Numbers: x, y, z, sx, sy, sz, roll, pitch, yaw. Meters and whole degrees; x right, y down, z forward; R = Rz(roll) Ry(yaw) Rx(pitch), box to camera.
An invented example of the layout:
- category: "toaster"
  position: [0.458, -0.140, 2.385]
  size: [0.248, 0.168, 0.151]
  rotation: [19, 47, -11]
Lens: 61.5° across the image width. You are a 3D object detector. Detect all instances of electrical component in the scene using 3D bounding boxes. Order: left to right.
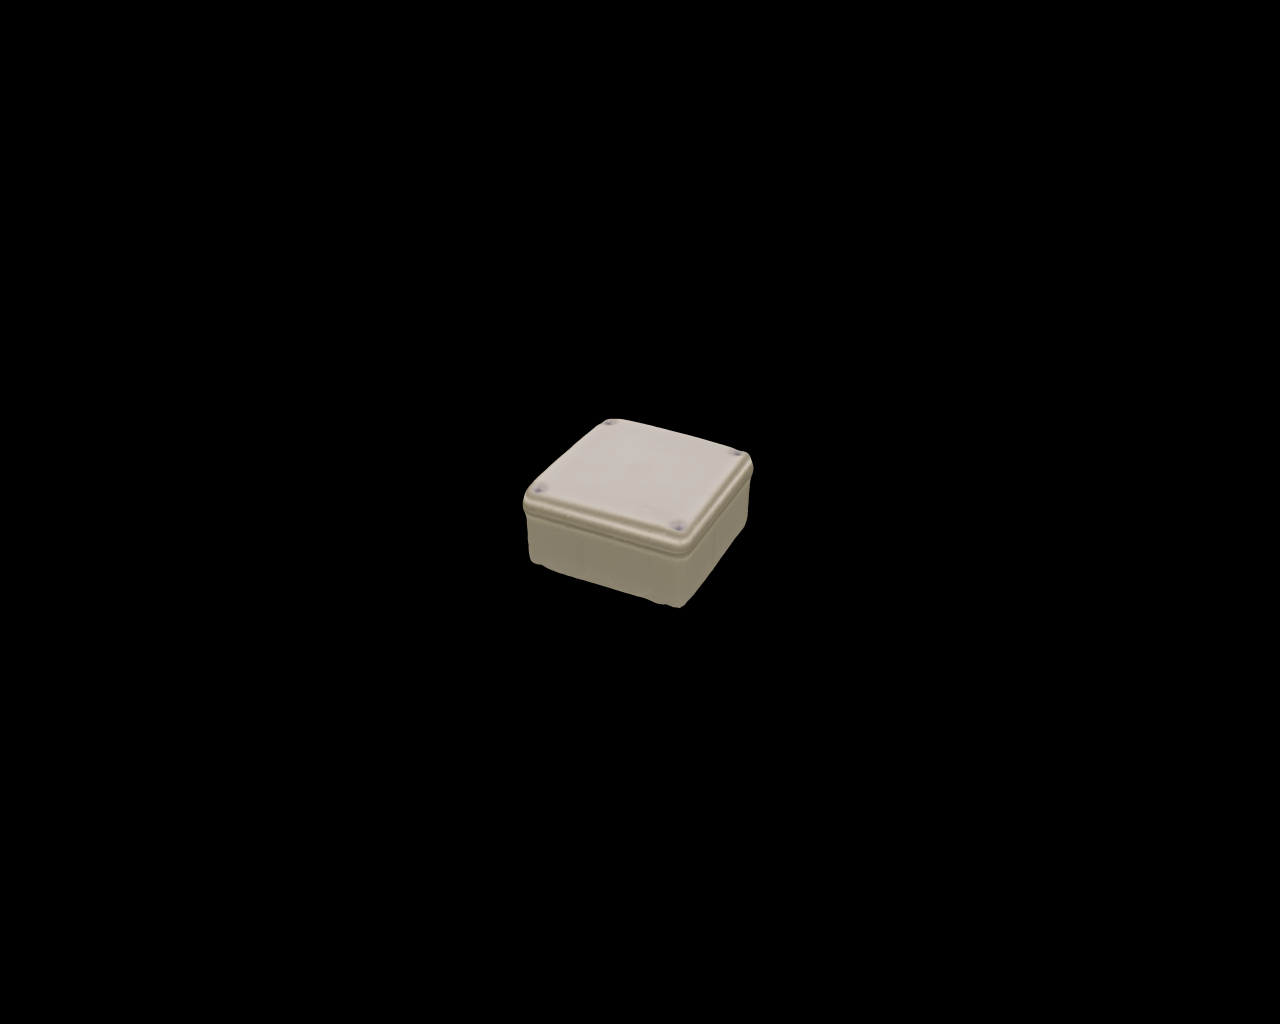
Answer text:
- category: "electrical component"
  position: [0.001, -0.003, 0.650]
  size: [0.109, 0.056, 0.109]
  rotation: [16, 37, 22]
